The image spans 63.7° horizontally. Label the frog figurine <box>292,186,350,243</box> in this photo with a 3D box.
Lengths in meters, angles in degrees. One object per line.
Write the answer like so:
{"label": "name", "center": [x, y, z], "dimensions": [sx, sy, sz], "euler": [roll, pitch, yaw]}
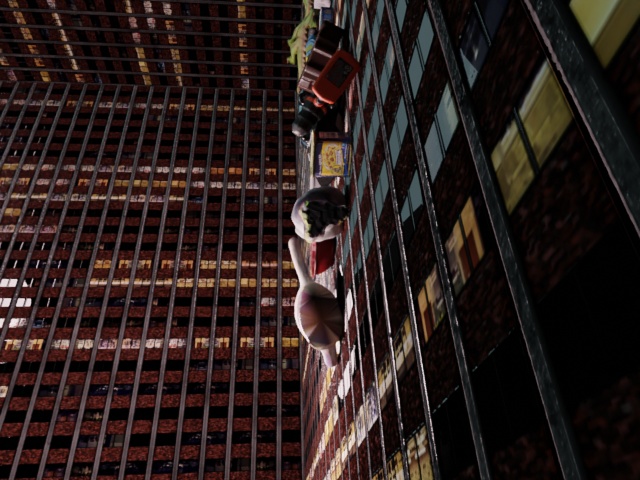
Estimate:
{"label": "frog figurine", "center": [0.004, -0.059, 1.177], "dimensions": [0.137, 0.123, 0.160], "euler": [-56, -1, 5]}

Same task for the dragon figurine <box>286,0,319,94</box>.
{"label": "dragon figurine", "center": [-0.053, -0.804, 2.022], "dimensions": [0.238, 0.122, 0.417], "euler": [121, 149, -64]}

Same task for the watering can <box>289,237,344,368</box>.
{"label": "watering can", "center": [-0.021, 0.146, 1.271], "dimensions": [0.222, 0.104, 0.350], "euler": [109, 143, -78]}
